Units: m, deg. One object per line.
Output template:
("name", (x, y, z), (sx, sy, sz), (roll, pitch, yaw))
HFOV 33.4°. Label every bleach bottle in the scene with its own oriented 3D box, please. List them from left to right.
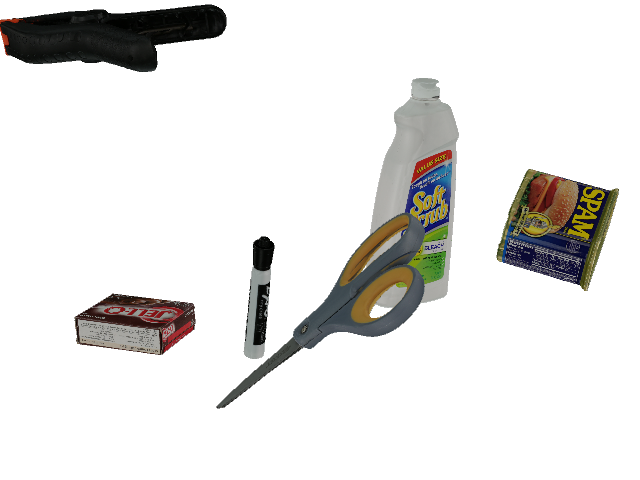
("bleach bottle", (0.102, -0.055, 1.197), (0.102, 0.251, 0.068), (-8, 22, -26))

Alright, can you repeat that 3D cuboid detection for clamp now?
("clamp", (-0.158, -0.154, 0.796), (0.172, 0.039, 0.120), (11, 22, 29))

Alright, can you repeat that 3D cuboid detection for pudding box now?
("pudding box", (-0.215, 0.097, 1.245), (0.114, 0.039, 0.090), (3, 15, 18))

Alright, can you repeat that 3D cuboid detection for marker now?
("marker", (-0.055, 0.051, 0.951), (0.020, 0.121, 0.020), (5, 28, -3))

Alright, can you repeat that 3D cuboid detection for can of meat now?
("can of meat", (0.213, -0.013, 0.960), (0.084, 0.057, 0.102), (17, 48, 17))

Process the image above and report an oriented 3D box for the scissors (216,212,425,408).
("scissors", (0.002, 0.066, 0.709), (0.016, 0.202, 0.096), (35, 13, -27))
